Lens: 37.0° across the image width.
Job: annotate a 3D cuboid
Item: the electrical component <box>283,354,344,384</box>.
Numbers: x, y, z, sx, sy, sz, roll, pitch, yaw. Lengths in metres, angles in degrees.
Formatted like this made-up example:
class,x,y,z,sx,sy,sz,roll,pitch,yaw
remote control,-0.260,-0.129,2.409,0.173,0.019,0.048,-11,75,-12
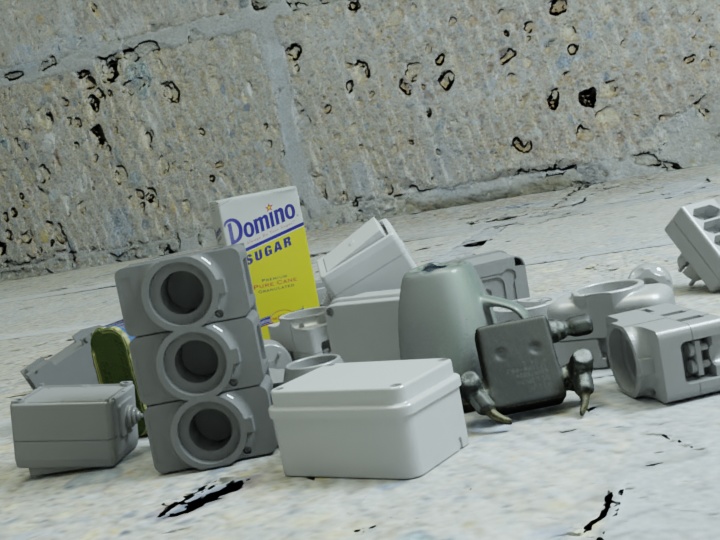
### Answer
class,x,y,z,sx,sy,sz,roll,pitch,yaw
electrical component,-0.030,0.094,0.793,0.066,0.055,0.048,-7,8,31

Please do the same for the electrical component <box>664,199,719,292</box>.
class,x,y,z,sx,sy,sz,roll,pitch,yaw
electrical component,0.344,-0.014,1.078,0.047,0.083,0.075,-14,-31,-28

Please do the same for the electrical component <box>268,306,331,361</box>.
class,x,y,z,sx,sy,sz,roll,pitch,yaw
electrical component,-0.047,0.068,1.045,0.050,0.055,0.089,-14,7,-30

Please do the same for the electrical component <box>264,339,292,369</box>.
class,x,y,z,sx,sy,sz,roll,pitch,yaw
electrical component,-0.088,0.086,1.029,0.040,0.040,0.078,-12,6,-10

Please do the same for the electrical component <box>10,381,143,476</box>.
class,x,y,z,sx,sy,sz,roll,pitch,yaw
electrical component,-0.217,0.124,0.846,0.096,0.061,0.061,-2,7,7

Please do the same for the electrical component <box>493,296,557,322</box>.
class,x,y,z,sx,sy,sz,roll,pitch,yaw
electrical component,0.144,0.051,0.913,0.055,0.047,0.055,-11,6,1

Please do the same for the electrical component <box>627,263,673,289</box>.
class,x,y,z,sx,sy,sz,roll,pitch,yaw
electrical component,0.279,0.014,1.034,0.043,0.043,0.062,-9,5,18

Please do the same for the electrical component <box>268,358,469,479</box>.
class,x,y,z,sx,sy,sz,roll,pitch,yaw
electrical component,0.005,0.096,0.707,0.113,0.057,0.078,-6,8,36

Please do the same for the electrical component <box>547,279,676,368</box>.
class,x,y,z,sx,sy,sz,roll,pitch,yaw
electrical component,0.200,0.042,0.849,0.095,0.059,0.054,-8,7,27

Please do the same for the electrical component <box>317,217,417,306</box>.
class,x,y,z,sx,sy,sz,roll,pitch,yaw
electrical component,0.000,0.000,1.011,0.096,0.061,0.061,-32,17,4

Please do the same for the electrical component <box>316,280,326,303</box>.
class,x,y,z,sx,sy,sz,roll,pitch,yaw
electrical component,-0.037,0.038,1.271,0.096,0.061,0.062,-12,7,-13

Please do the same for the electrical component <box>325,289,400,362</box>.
class,x,y,z,sx,sy,sz,roll,pitch,yaw
electrical component,0.033,0.056,0.922,0.113,0.078,0.057,-7,5,34

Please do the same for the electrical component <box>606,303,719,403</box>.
class,x,y,z,sx,sy,sz,roll,pitch,yaw
electrical component,0.208,0.057,0.744,0.056,0.050,0.089,-12,6,-8

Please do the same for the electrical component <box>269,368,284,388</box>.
class,x,y,z,sx,sy,sz,roll,pitch,yaw
electrical component,-0.091,0.088,0.869,0.138,0.073,0.052,-7,8,32

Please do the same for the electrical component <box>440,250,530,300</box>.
class,x,y,z,sx,sy,sz,roll,pitch,yaw
electrical component,0.103,0.029,1.042,0.113,0.078,0.057,-12,9,-14

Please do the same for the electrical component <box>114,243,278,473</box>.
class,x,y,z,sx,sy,sz,roll,pitch,yaw
electrical component,-0.116,0.063,0.783,0.089,0.150,0.061,-11,5,1
